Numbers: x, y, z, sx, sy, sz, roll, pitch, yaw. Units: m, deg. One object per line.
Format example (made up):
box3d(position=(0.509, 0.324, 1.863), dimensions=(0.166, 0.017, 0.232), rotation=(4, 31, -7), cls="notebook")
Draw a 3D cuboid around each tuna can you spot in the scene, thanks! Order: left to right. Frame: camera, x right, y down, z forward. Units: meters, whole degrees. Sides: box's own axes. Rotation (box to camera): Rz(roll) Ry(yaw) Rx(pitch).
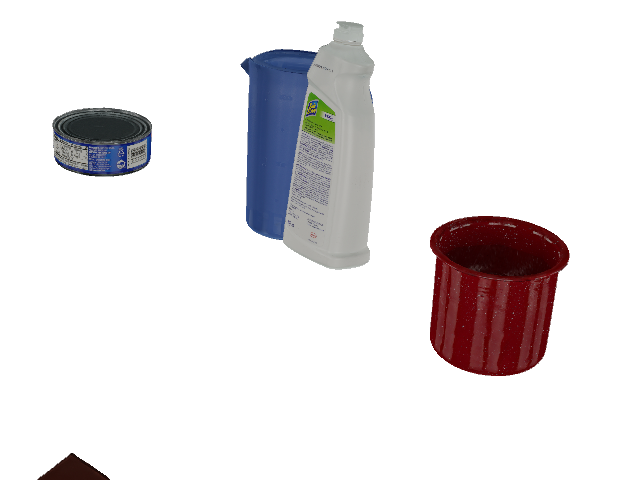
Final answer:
box3d(position=(-0.192, -0.087, 0.940), dimensions=(0.086, 0.034, 0.086), rotation=(5, 26, -2), cls="tuna can")

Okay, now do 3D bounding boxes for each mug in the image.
box3d(position=(0.116, 0.034, 0.743), dimensions=(0.093, 0.081, 0.117), rotation=(-3, 28, -11), cls="mug")

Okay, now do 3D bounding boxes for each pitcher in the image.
box3d(position=(-0.028, -0.126, 1.426), dimensions=(0.144, 0.243, 0.149), rotation=(-4, 24, -22), cls="pitcher")

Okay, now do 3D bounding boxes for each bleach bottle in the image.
box3d(position=(0.020, -0.103, 1.134), dimensions=(0.067, 0.251, 0.103), rotation=(-9, 25, -41), cls="bleach bottle")

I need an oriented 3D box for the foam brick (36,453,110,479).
box3d(position=(-0.096, 0.140, 0.453), dimensions=(0.078, 0.051, 0.052), rotation=(25, 45, 32), cls="foam brick")
